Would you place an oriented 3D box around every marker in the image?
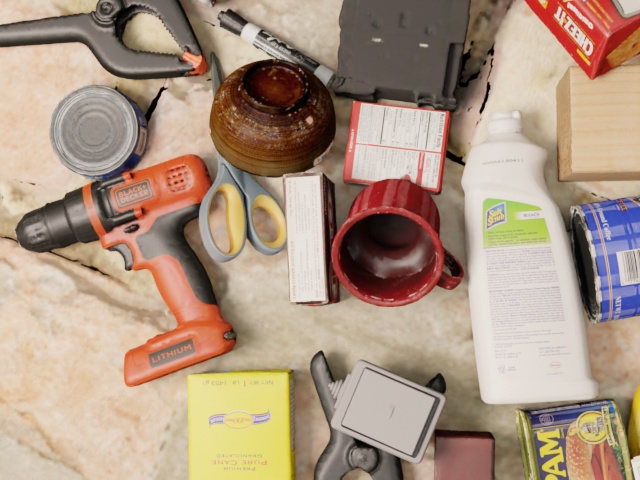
[{"bbox_3d":[-0.041,-0.175,0.973,0.121,0.020,0.020,32,91,6],"label":"marker"}]

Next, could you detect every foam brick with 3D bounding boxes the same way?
[{"bbox_3d":[0.124,0.206,0.923,0.051,0.053,0.078,1,86,5],"label":"foam brick"}]

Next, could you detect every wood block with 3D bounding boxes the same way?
[{"bbox_3d":[0.309,-0.098,0.899,0.206,0.091,0.090,-1,87,6],"label":"wood block"}]

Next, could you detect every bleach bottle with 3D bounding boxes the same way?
[{"bbox_3d":[0.178,0.013,0.922,0.102,0.068,0.251,-4,84,4],"label":"bleach bottle"}]

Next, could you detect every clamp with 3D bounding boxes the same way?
[{"bbox_3d":[-0.192,-0.219,0.982,0.210,0.036,0.164,24,89,7],"label":"clamp"},{"bbox_3d":[0.048,0.185,0.939,0.120,0.039,0.171,2,90,10],"label":"clamp"}]

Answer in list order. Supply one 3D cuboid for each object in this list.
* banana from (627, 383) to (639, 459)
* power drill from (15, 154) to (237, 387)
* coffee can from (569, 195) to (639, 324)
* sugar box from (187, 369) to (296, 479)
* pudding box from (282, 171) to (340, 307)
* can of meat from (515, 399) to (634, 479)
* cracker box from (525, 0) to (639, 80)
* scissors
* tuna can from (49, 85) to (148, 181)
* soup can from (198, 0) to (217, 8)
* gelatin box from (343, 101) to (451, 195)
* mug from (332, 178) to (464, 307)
[{"bbox_3d":[0.322,0.110,0.915,0.069,0.037,0.198,45,92,6],"label":"banana"},{"bbox_3d":[-0.166,0.032,0.956,0.184,0.057,0.187,-19,86,4],"label":"power drill"},{"bbox_3d":[0.289,0.009,0.890,0.140,0.103,0.103,-9,86,5],"label":"coffee can"},{"bbox_3d":[-0.068,0.204,0.945,0.093,0.048,0.176,-2,86,5],"label":"sugar box"},{"bbox_3d":[-0.006,0.001,0.926,0.039,0.090,0.113,-5,86,6],"label":"pudding box"},{"bbox_3d":[0.218,0.189,0.913,0.084,0.057,0.102,-9,86,3],"label":"can of meat"},{"bbox_3d":[0.265,-0.251,0.879,0.213,0.072,0.164,-29,68,-12],"label":"cracker box"},{"bbox_3d":[-0.067,-0.070,0.966,0.096,0.016,0.201,19,61,-31],"label":"scissors"},{"bbox_3d":[-0.203,-0.098,0.978,0.086,0.033,0.086,0,87,6],"label":"tuna can"},{"bbox_3d":[-0.094,-0.270,0.959,0.068,0.068,0.102,36,90,6],"label":"soup can"},{"bbox_3d":[0.069,-0.082,0.953,0.089,0.030,0.073,7,87,5],"label":"gelatin box"},{"bbox_3d":[0.071,0.003,0.912,0.117,0.081,0.093,27,116,-4],"label":"mug"}]
